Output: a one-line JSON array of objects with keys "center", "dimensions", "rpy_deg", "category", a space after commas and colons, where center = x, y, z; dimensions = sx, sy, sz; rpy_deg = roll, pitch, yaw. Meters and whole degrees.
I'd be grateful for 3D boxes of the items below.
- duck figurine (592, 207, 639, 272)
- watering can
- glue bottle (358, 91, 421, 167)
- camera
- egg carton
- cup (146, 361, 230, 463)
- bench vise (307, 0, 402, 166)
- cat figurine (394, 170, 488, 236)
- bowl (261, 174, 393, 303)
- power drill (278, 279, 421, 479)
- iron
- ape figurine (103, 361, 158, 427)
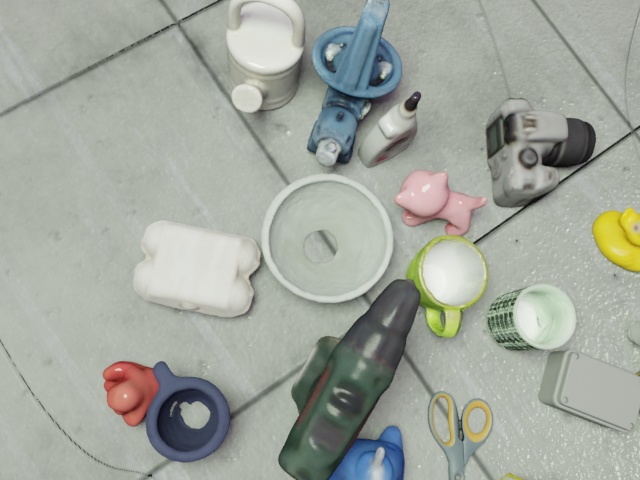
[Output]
[{"center": [0.448, -0.005, 0.802], "dimensions": [0.104, 0.086, 0.077], "rpy_deg": [45, 76, 3], "category": "duck figurine"}, {"center": [-0.068, -0.243, 0.726], "dimensions": [0.101, 0.194, 0.173], "rpy_deg": [-6, 79, -9], "category": "watering can"}, {"center": [0.099, -0.148, 0.740], "dimensions": [0.078, 0.173, 0.037], "rpy_deg": [-33, 84, -13], "category": "glue bottle"}, {"center": [0.315, -0.126, 0.802], "dimensions": [0.137, 0.100, 0.143], "rpy_deg": [0, 78, -8], "category": "camera"}, {"center": [-0.154, 0.037, 0.720], "dimensions": [0.150, 0.069, 0.107], "rpy_deg": [10, 77, -5], "category": "egg carton"}, {"center": [-0.158, 0.196, 0.673], "dimensions": [0.092, 0.095, 0.118], "rpy_deg": [-31, 84, -13], "category": "cup"}, {"center": [0.052, -0.200, 0.720], "dimensions": [0.121, 0.219, 0.207], "rpy_deg": [1, 78, -7], "category": "bench vise"}, {"center": [0.156, -0.055, 0.756], "dimensions": [0.128, 0.117, 0.067], "rpy_deg": [10, 77, -5], "category": "cat figurine"}, {"center": [0.007, 0.003, 0.746], "dimensions": [0.167, 0.074, 0.167], "rpy_deg": [2, 78, -7], "category": "bowl"}, {"center": [0.027, 0.155, 0.648], "dimensions": [0.075, 0.208, 0.230], "rpy_deg": [29, 76, 0], "category": "power drill"}, {"center": [0.047, 0.345, 0.646], "dimensions": [0.118, 0.141, 0.258], "rpy_deg": [6, 78, -6], "category": "iron"}, {"center": [-0.223, 0.179, 0.669], "dimensions": [0.076, 0.092, 0.078], "rpy_deg": [-6, 79, -9], "category": "ape figurine"}]
